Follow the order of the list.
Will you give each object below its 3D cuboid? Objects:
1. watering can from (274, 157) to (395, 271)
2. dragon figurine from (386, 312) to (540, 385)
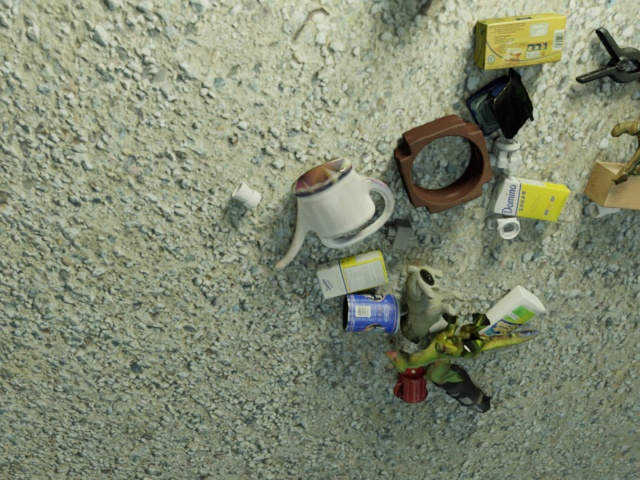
[{"bbox_3d":[0.004,-0.062,1.229,0.346,0.106,0.221,-26,117,9],"label":"watering can"},{"bbox_3d":[0.391,0.325,1.452,0.410,0.125,0.237,5,134,-9],"label":"dragon figurine"}]
